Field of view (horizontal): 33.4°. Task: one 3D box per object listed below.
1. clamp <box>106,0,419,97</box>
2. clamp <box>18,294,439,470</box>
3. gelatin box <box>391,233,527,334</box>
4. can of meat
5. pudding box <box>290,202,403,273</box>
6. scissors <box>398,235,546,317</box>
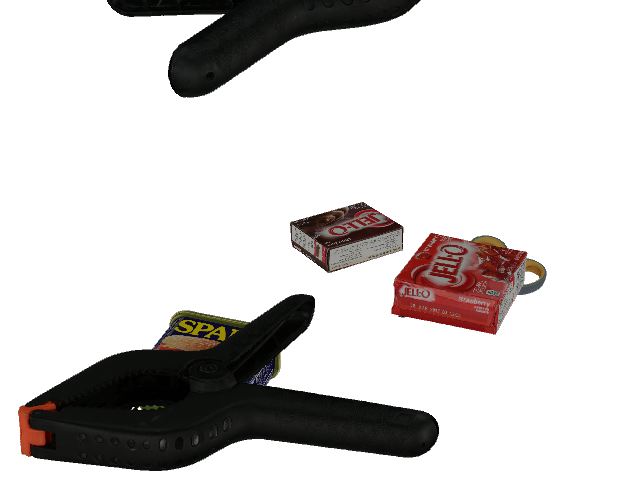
[{"bbox_3d":[-0.013,-0.115,0.511,0.171,0.039,0.120,-15,44,-8],"label":"clamp"},{"bbox_3d":[-0.061,0.081,0.593,0.209,0.036,0.165,-5,24,-18],"label":"clamp"},{"bbox_3d":[0.097,0.028,0.740,0.073,0.030,0.089,12,25,20],"label":"gelatin box"},{"bbox_3d":[-0.095,0.109,0.884,0.102,0.057,0.083,10,31,15],"label":"can of meat"},{"bbox_3d":[0.032,-0.005,1.314,0.113,0.039,0.090,-18,30,-26],"label":"pudding box"},{"bbox_3d":[0.143,0.034,1.096,0.201,0.016,0.096,-7,41,-29],"label":"scissors"}]
